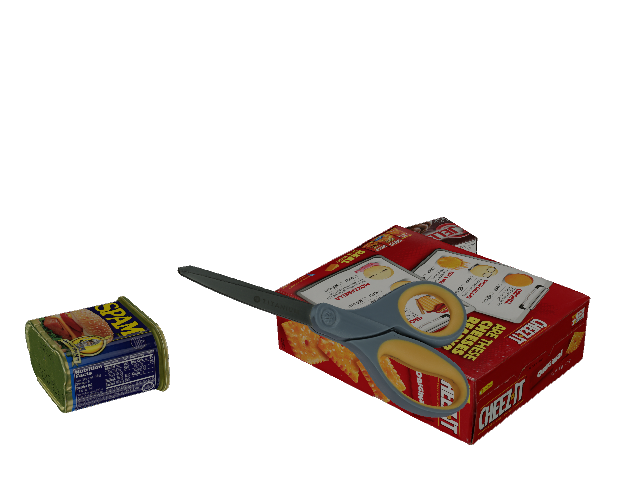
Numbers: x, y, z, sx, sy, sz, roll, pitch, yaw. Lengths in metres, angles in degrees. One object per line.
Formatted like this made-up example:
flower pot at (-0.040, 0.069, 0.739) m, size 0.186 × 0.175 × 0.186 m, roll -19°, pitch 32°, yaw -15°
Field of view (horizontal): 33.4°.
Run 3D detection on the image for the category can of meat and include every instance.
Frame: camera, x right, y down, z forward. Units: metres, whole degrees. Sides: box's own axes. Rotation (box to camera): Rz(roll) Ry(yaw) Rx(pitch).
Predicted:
can of meat at (-0.180, 0.090, 0.850) m, size 0.083 × 0.057 × 0.102 m, roll -12°, pitch 23°, yaw -29°

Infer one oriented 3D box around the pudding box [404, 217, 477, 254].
pudding box at (0.164, 0.007, 1.594) m, size 0.113 × 0.039 × 0.090 m, roll -17°, pitch 28°, yaw -22°

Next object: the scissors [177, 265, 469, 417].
scissors at (0.016, 0.038, 0.669) m, size 0.201 × 0.096 × 0.016 m, roll 34°, pitch -31°, yaw -11°

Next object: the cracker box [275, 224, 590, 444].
cracker box at (0.092, 0.072, 0.910) m, size 0.214 × 0.072 × 0.163 m, roll 22°, pitch 37°, yaw 39°
